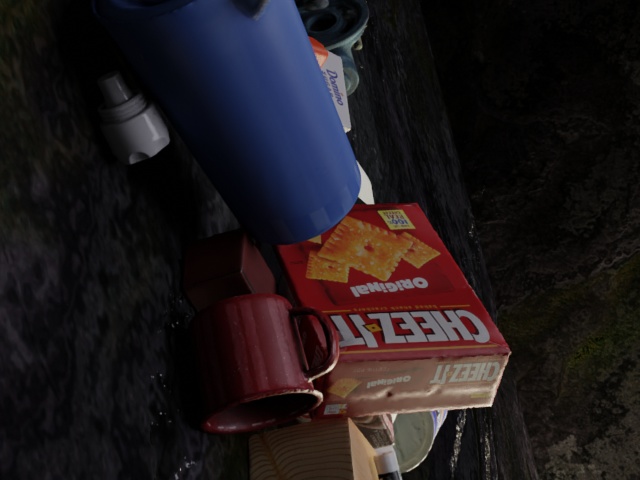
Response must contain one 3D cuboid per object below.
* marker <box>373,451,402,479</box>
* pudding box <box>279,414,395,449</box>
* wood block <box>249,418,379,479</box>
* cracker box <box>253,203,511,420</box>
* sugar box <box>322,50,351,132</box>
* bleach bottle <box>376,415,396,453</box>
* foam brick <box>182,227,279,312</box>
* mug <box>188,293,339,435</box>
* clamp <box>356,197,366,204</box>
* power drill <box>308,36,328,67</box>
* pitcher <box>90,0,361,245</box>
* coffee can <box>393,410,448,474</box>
[{"bbox_3d":[0.067,0.233,0.869,0.020,0.020,0.121,11,63,-74],"label":"marker"},{"bbox_3d":[0.007,0.149,0.958,0.039,0.090,0.113,-89,158,-53],"label":"pudding box"},{"bbox_3d":[0.021,0.241,0.912,0.206,0.090,0.091,57,23,-49],"label":"wood block"},{"bbox_3d":[0.043,0.052,0.920,0.214,0.164,0.072,-117,-148,-49],"label":"cracker box"},{"bbox_3d":[-0.050,-0.161,1.016,0.176,0.048,0.093,22,50,-41],"label":"sugar box"},{"bbox_3d":[0.043,0.143,1.073,0.068,0.102,0.251,90,-2,-49],"label":"bleach bottle"},{"bbox_3d":[-0.071,0.038,0.854,0.051,0.053,0.078,-91,161,-45],"label":"foam brick"},{"bbox_3d":[-0.041,0.087,0.792,0.093,0.117,0.081,33,38,-61],"label":"mug"},{"bbox_3d":[0.049,0.004,1.112,0.164,0.036,0.210,15,32,-34],"label":"clamp"},{"bbox_3d":[-0.066,-0.224,0.958,0.184,0.057,0.188,-1,55,-47],"label":"power drill"},{"bbox_3d":[-0.065,-0.115,0.808,0.149,0.145,0.242,-104,169,-50],"label":"pitcher"},{"bbox_3d":[0.084,0.191,1.180,0.140,0.103,0.103,-16,90,-76],"label":"coffee can"}]
